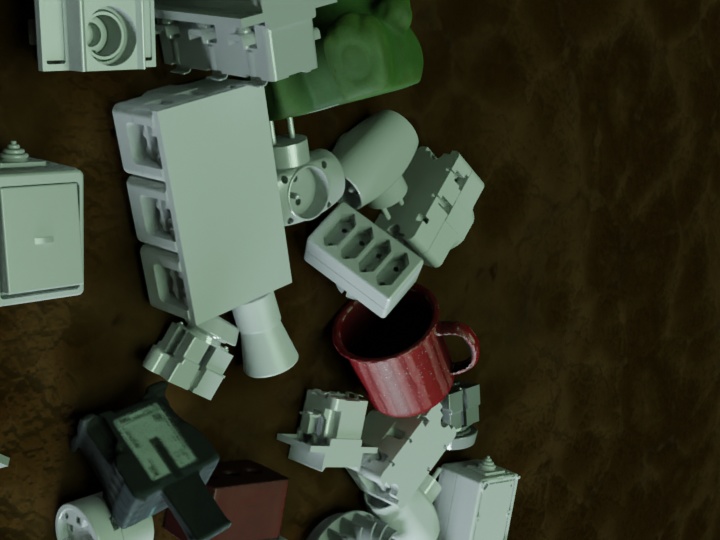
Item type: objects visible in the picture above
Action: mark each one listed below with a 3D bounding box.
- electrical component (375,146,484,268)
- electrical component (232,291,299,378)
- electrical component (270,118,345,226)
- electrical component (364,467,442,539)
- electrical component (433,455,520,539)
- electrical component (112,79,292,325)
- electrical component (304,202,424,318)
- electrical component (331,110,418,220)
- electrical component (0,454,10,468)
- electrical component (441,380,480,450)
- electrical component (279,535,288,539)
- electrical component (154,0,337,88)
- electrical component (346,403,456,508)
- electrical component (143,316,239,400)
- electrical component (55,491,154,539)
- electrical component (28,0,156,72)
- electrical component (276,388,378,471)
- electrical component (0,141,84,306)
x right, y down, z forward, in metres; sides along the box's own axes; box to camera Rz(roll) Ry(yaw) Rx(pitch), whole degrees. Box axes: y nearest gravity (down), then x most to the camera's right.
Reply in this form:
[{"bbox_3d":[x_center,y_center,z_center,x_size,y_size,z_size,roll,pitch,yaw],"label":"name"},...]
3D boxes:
[{"bbox_3d":[0.062,-0.053,0.933,0.056,0.050,0.089,43,70,-43],"label":"electrical component"},{"bbox_3d":[-0.077,0.044,0.828,0.044,0.044,0.065,-31,117,-36],"label":"electrical component"},{"bbox_3d":[-0.055,-0.078,0.812,0.077,0.044,0.079,-26,118,-39],"label":"electrical component"},{"bbox_3d":[0.049,0.209,0.996,0.079,0.044,0.077,-51,131,-23],"label":"electrical component"},{"bbox_3d":[0.109,0.224,1.049,0.062,0.061,0.096,3,99,-46],"label":"electrical component"},{"bbox_3d":[-0.110,-0.051,0.752,0.089,0.062,0.150,-25,118,-39],"label":"electrical component"},{"bbox_3d":[0.000,0.000,0.875,0.047,0.083,0.075,-49,169,-25],"label":"electrical component"},{"bbox_3d":[0.014,-0.077,0.882,0.077,0.044,0.079,-48,130,-25],"label":"electrical component"},{"bbox_3d":[-0.251,0.103,0.646,0.042,0.081,0.063,38,45,-44],"label":"electrical component"},{"bbox_3d":[0.086,0.137,1.014,0.066,0.048,0.055,-12,102,-43],"label":"electrical component"},{"bbox_3d":[-0.085,0.250,0.874,0.077,0.043,0.079,-56,133,-19],"label":"electrical component"},{"bbox_3d":[-0.084,-0.161,0.705,0.079,0.121,0.063,-27,121,-38],"label":"electrical component"},{"bbox_3d":[0.033,0.156,0.957,0.089,0.056,0.050,-50,131,-24],"label":"electrical component"},{"bbox_3d":[-0.120,0.057,0.785,0.066,0.048,0.055,33,85,-45],"label":"electrical component"},{"bbox_3d":[-0.178,0.182,0.754,0.047,0.055,0.055,-16,112,-46],"label":"electrical component"},{"bbox_3d":[-0.168,-0.185,0.655,0.079,0.063,0.121,-13,110,-43],"label":"electrical component"},{"bbox_3d":[-0.024,0.133,0.904,0.081,0.042,0.063,12,91,-47],"label":"electrical component"},{"bbox_3d":[-0.208,-0.030,0.660,0.062,0.061,0.096,-9,108,-44],"label":"electrical component"}]
